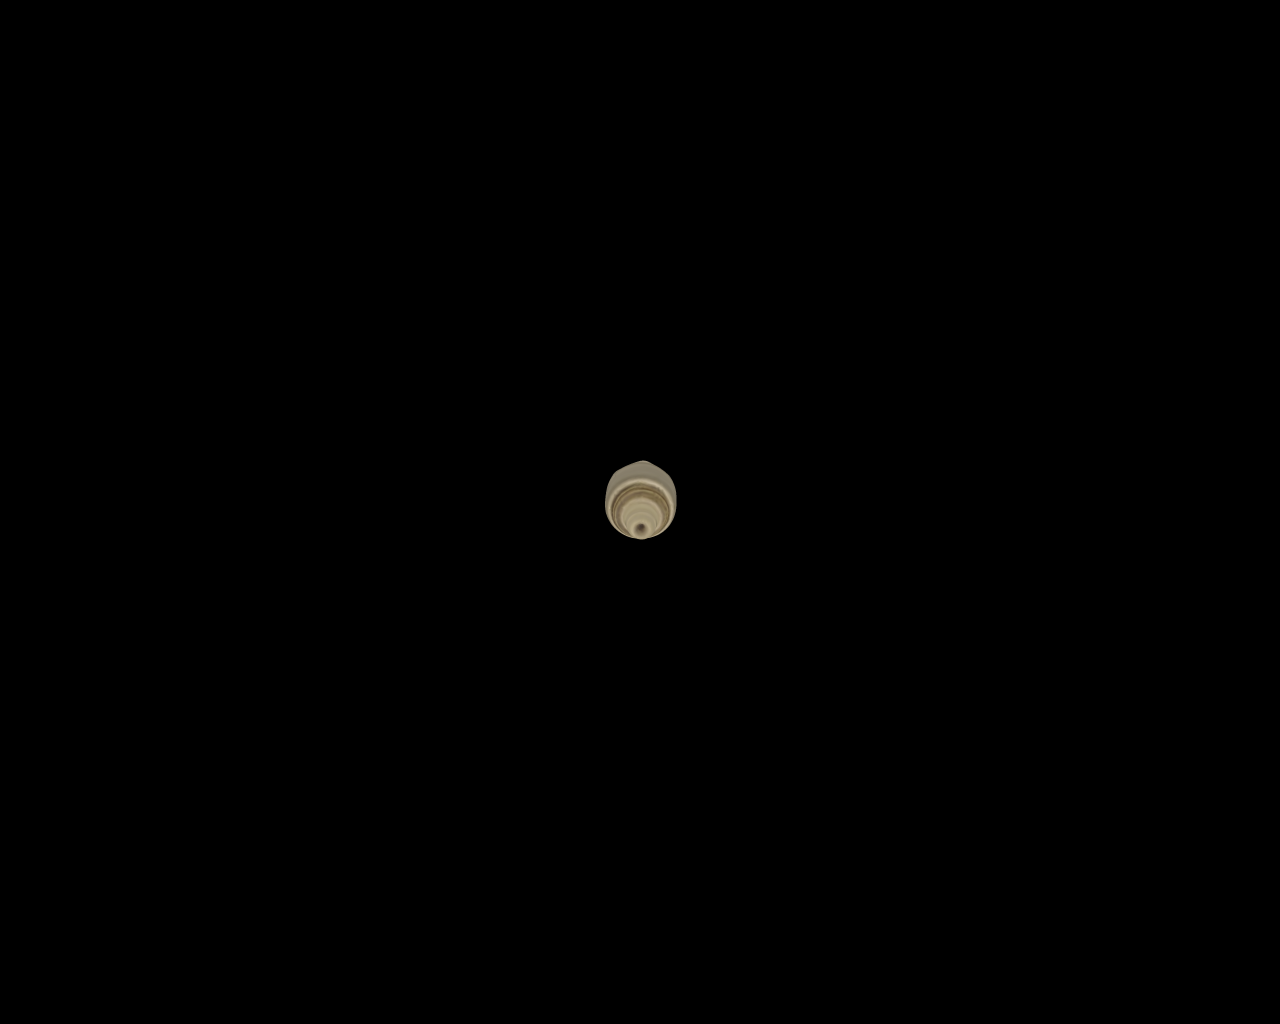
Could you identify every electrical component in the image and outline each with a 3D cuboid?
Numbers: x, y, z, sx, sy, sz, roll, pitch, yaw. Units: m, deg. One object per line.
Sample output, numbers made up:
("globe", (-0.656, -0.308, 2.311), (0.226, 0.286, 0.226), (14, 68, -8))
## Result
("electrical component", (0.001, -0.003, 0.650), (0.043, 0.043, 0.062), (0, 25, 0))
